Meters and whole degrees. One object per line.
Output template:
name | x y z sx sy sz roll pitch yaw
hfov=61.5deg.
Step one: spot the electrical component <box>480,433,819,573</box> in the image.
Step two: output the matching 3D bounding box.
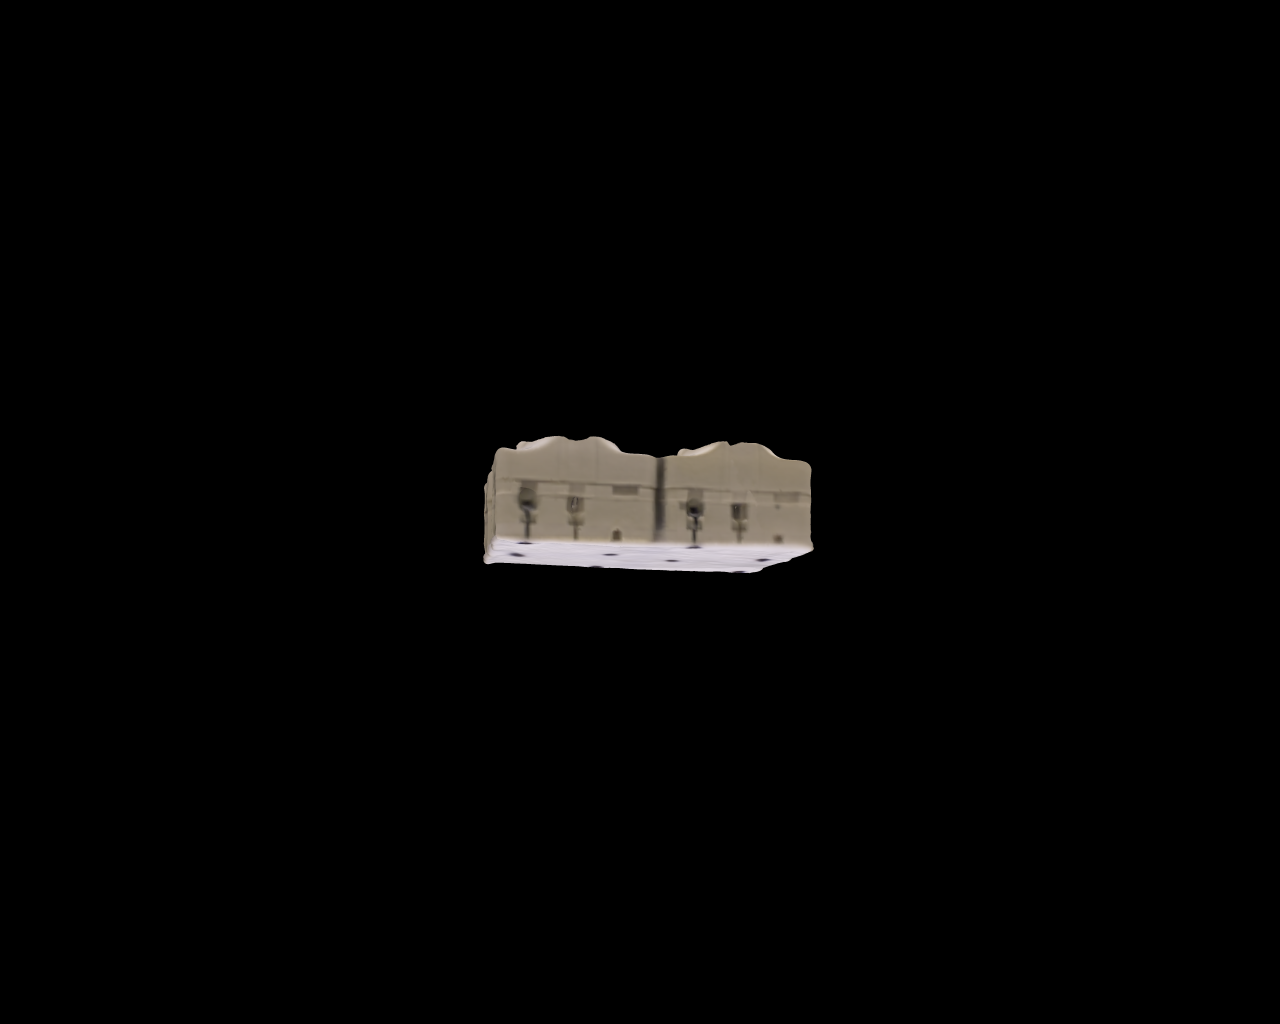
electrical component | 0.001 -0.003 0.650 0.186 0.060 0.105 2 -11 -12
